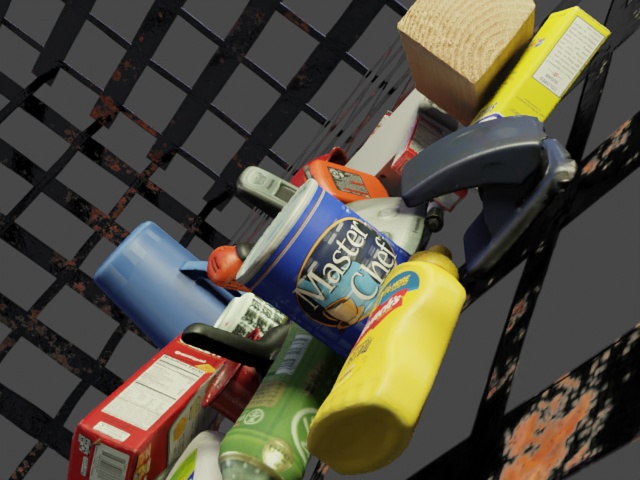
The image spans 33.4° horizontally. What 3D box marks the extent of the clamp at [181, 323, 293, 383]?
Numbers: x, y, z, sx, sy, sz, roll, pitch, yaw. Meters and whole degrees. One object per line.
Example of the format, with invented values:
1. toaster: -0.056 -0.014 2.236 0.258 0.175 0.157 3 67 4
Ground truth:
1. clamp: -0.048 0.111 0.964 0.039 0.120 0.171 -25 -1 42

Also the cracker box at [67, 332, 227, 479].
1. cracker box: -0.171 0.206 1.065 0.213 0.072 0.164 -44 -27 -60

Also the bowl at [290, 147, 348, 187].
1. bowl: -0.004 -0.035 1.323 0.162 0.055 0.162 3 -90 -74

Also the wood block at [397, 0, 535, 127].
1. wood block: 0.144 -0.182 1.027 0.090 0.091 0.206 -52 -13 0

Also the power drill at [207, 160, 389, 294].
1. power drill: -0.008 0.001 1.182 0.188 0.184 0.057 -47 52 29

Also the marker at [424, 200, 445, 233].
1. marker: 0.116 -0.038 1.053 0.020 0.020 0.121 -50 8 26

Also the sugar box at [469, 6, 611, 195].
1. sugar box: 0.178 -0.122 0.951 0.176 0.048 0.093 -51 5 5

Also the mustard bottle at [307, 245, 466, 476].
1. mustard bottle: 0.058 0.071 0.754 0.096 0.058 0.191 -49 8 47

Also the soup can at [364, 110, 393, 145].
1. soup can: 0.086 -0.110 1.406 0.102 0.068 0.068 -53 7 4

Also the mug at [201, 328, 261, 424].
1. mug: -0.057 0.146 1.040 0.093 0.081 0.117 -54 7 -8

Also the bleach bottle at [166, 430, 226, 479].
1. bleach bottle: -0.103 0.254 0.907 0.102 0.068 0.251 -55 9 6

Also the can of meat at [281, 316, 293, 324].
1. can of meat: 0.010 0.068 1.087 0.084 0.057 0.102 -47 10 28

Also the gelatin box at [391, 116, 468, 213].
1. gelatin box: 0.111 -0.075 1.044 0.030 0.073 0.089 -50 8 29

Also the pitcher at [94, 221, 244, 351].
1. pitcher: -0.164 0.087 1.371 0.149 0.243 0.145 -47 5 -1

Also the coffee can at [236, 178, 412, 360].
1. coffee can: 0.018 0.032 0.862 0.103 0.140 0.103 -52 7 9
